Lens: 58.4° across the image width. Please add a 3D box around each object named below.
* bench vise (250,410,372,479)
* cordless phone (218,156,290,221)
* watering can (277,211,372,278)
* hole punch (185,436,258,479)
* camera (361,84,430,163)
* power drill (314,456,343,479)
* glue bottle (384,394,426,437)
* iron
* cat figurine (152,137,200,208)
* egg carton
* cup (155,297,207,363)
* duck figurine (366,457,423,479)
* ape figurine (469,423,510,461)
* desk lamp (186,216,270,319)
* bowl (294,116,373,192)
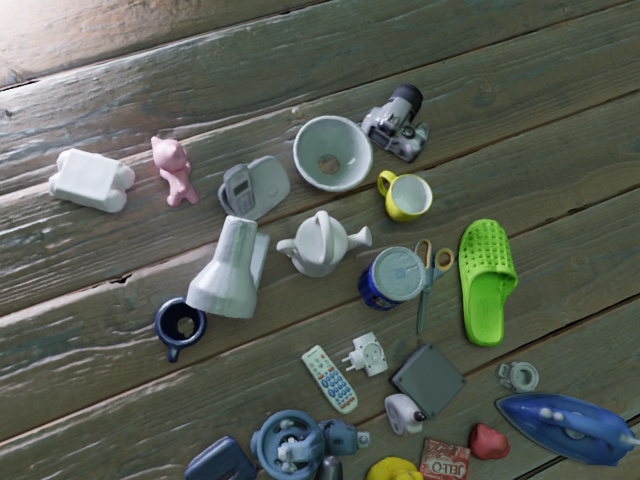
[{"bbox_3d":[-0.014,0.343,0.988,0.207,0.219,0.121,-19,79,-13],"label":"bench vise"},{"bbox_3d":[-0.126,-0.112,1.107,0.148,0.185,0.094,-40,84,-16],"label":"cordless phone"},{"bbox_3d":[0.010,0.002,1.093,0.173,0.194,0.101,-27,81,-14],"label":"watering can"},{"bbox_3d":[-0.171,0.413,1.014,0.109,0.091,0.101,-35,83,-15],"label":"hole punch"},{"bbox_3d":[0.183,-0.265,1.237,0.143,0.100,0.137,33,73,1],"label":"camera"},{"bbox_3d":[-0.010,0.474,0.961,0.075,0.208,0.230,9,74,-6],"label":"power drill"},{"bbox_3d":[0.162,0.321,1.045,0.037,0.173,0.078,-13,78,-11],"label":"glue bottle"},{"bbox_3d":[0.483,0.356,1.102,0.258,0.141,0.119,18,74,-4],"label":"iron"},{"bbox_3d":[-0.285,-0.140,1.125,0.067,0.117,0.128,-19,79,-12],"label":"cat figurine"},{"bbox_3d":[-0.444,-0.115,1.119,0.150,0.069,0.107,15,74,-5],"label":"egg carton"},{"bbox_3d":[-0.256,0.171,1.061,0.092,0.095,0.118,10,74,-6],"label":"cup"},{"bbox_3d":[0.141,0.446,1.055,0.104,0.086,0.077,-6,77,-10],"label":"duck figurine"},{"bbox_3d":[0.330,0.388,1.096,0.076,0.092,0.078,-28,81,-14],"label":"ape figurine"},{"bbox_3d":[-0.160,0.050,1.045,0.118,0.213,0.203,14,74,-5],"label":"desk lamp"},{"bbox_3d":[0.024,-0.171,1.202,0.167,0.074,0.167,2,75,-8],"label":"bowl"}]
